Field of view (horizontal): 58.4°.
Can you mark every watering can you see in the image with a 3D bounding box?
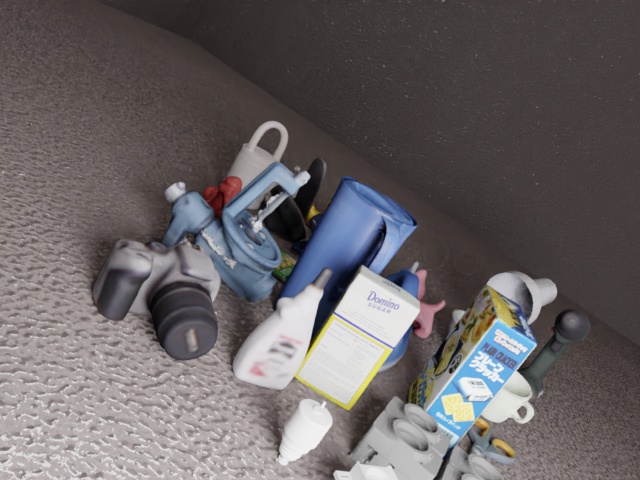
[{"bbox_3d":[-0.129,-0.169,1.264,0.172,0.194,0.101,38,17,18],"label":"watering can"}]

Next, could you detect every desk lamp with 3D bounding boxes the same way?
[{"bbox_3d":[0.425,0.169,1.267,0.204,0.213,0.117,12,25,-49],"label":"desk lamp"}]

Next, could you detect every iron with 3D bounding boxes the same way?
[{"bbox_3d":[0.127,0.123,0.984,0.118,0.141,0.258,32,16,1],"label":"iron"}]

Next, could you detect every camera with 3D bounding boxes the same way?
[{"bbox_3d":[-0.174,0.065,0.671,0.144,0.100,0.136,21,20,-35],"label":"camera"}]

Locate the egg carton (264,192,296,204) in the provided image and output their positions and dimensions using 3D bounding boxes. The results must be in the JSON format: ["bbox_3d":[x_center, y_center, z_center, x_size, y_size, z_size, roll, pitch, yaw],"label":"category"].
[{"bbox_3d":[-0.114,-0.130,1.402,0.108,0.069,0.150,15,24,-46],"label":"egg carton"}]

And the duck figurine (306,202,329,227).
[{"bbox_3d":[0.019,-0.060,1.413,0.104,0.086,0.077,33,16,4],"label":"duck figurine"}]

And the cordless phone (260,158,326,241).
[{"bbox_3d":[-0.045,-0.106,1.253,0.094,0.185,0.147,22,19,-32],"label":"cordless phone"}]

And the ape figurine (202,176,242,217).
[{"bbox_3d":[-0.182,-0.084,1.103,0.076,0.092,0.077,17,22,-42],"label":"ape figurine"}]

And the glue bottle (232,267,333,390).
[{"bbox_3d":[-0.034,0.102,0.691,0.078,0.173,0.037,22,19,-32],"label":"glue bottle"}]

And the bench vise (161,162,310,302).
[{"bbox_3d":[-0.124,-0.036,0.844,0.208,0.219,0.121,27,17,-18],"label":"bench vise"}]

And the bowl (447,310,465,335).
[{"bbox_3d":[0.321,0.221,1.172,0.168,0.074,0.167,30,16,-9],"label":"bowl"}]

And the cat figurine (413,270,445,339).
[{"bbox_3d":[0.192,0.118,1.158,0.128,0.117,0.067,30,16,-9],"label":"cat figurine"}]

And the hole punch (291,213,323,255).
[{"bbox_3d":[0.011,0.004,1.204,0.101,0.091,0.109,35,16,10],"label":"hole punch"}]

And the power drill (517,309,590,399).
[{"bbox_3d":[0.498,0.234,1.221,0.075,0.208,0.230,40,18,26],"label":"power drill"}]
